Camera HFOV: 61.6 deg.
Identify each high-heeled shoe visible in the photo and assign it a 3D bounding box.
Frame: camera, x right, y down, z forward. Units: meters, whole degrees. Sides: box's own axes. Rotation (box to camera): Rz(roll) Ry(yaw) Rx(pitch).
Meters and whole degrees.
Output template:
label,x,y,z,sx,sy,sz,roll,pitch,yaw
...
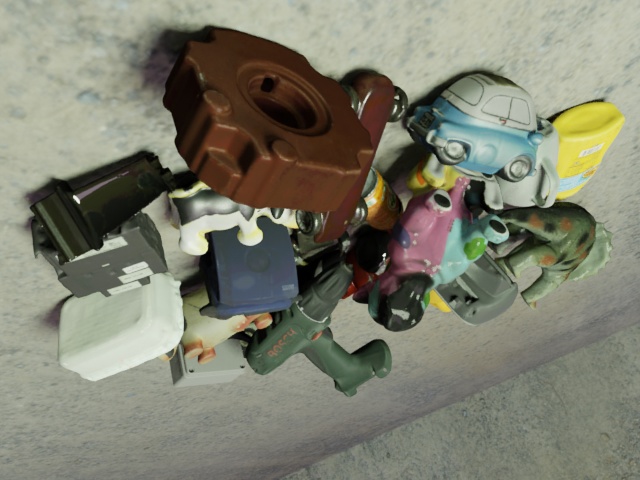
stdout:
label,x,y,z,sx,sy,sz,roll,pitch,yaw
high-heeled shoe,-0.087,0.071,0.837,0.145,0.086,0.248,39,100,-23

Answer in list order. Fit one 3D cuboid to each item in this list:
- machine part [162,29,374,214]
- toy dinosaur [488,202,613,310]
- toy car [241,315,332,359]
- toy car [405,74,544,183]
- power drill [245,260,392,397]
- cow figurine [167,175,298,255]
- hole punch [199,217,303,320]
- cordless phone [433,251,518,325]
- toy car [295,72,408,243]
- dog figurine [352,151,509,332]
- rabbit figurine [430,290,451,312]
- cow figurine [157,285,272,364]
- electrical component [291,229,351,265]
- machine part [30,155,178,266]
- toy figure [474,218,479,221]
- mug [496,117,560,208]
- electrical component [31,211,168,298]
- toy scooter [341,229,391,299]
label,x,y,z,sx,sy,sz,roll,pitch,yaw
machine part,-0.039,-0.101,0.444,0.179,0.179,0.056,4,140,-37
toy dinosaur,0.385,-0.001,0.881,0.192,0.131,0.404,-37,154,8
toy car,-0.074,0.168,0.994,0.202,0.056,0.073,-23,145,1
toy car,0.184,-0.135,0.610,0.161,0.109,0.102,10,117,-25
power drill,0.018,0.147,0.808,0.232,0.086,0.207,-39,129,21
cow figurine,-0.086,-0.046,0.613,0.167,0.068,0.098,-11,144,-18
hole punch,-0.091,0.033,0.698,0.142,0.116,0.092,-3,139,-29
cordless phone,0.167,0.078,0.763,0.184,0.147,0.088,-44,151,14
toy car,0.028,-0.085,0.587,0.089,0.053,0.202,-17,137,-40
dog figurine,0.126,0.012,0.683,0.108,0.192,0.219,23,131,-10
rabbit figurine,0.204,0.069,0.939,0.163,0.121,0.173,-6,177,20
cow figurine,-0.179,0.106,0.761,0.195,0.127,0.085,-31,150,2
electrical component,-0.003,-0.002,0.757,0.102,0.045,0.078,-14,152,-12
machine part,-0.211,-0.038,0.532,0.139,0.084,0.039,-28,176,-3
toy figure,0.230,-0.023,0.861,0.064,0.058,0.154,-21,157,13
mug,0.279,-0.101,0.716,0.081,0.110,0.107,-12,137,-5
electrical component,-0.244,0.013,0.617,0.115,0.058,0.134,-15,151,-7
toy scooter,0.097,0.043,0.870,0.135,0.075,0.184,1,147,-35
